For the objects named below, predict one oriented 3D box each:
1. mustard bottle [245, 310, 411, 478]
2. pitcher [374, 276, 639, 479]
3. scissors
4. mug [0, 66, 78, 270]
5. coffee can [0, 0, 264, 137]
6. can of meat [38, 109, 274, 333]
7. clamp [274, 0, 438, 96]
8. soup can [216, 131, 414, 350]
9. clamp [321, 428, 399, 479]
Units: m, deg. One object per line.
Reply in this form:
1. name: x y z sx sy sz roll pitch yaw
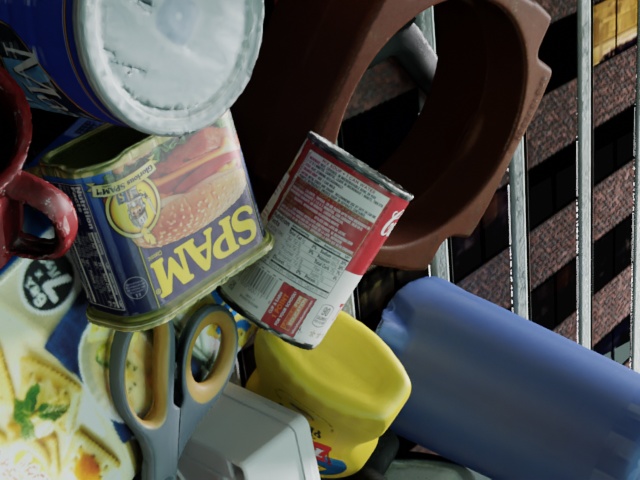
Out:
1. mustard bottle: -0.005 0.111 0.703 0.058 0.096 0.192 -52 170 -27
2. pitcher: 0.160 0.129 0.808 0.149 0.243 0.145 -24 123 -38
3. scissors: -0.077 0.121 0.600 0.096 0.016 0.202 -28 124 -43
4. mug: -0.162 -0.023 0.470 0.082 0.117 0.093 111 -2 -57
5. coffee can: -0.110 -0.108 0.493 0.102 0.141 0.103 -19 115 -46
6. can of meat: -0.079 -0.017 0.522 0.101 0.058 0.084 -35 120 -39
7. clamp: 0.054 -0.176 0.746 0.209 0.036 0.165 -3 110 -47
8. soup can: -0.004 0.001 0.588 0.068 0.069 0.102 24 100 -51
9. clamp: 0.011 0.183 0.769 0.039 0.120 0.171 55 13 -4
